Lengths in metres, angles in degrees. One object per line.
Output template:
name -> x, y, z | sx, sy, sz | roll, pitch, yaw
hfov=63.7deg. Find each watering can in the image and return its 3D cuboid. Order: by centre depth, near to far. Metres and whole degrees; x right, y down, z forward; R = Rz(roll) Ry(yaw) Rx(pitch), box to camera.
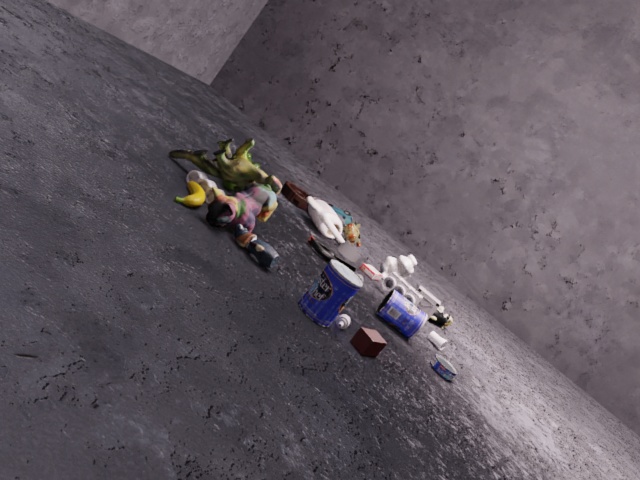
watering can -> 0.007, -0.111, 2.201 | 0.341, 0.104, 0.228 | 52, 1, -39

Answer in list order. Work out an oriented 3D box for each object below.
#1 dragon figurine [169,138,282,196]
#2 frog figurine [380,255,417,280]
dragon figurine -> -0.286, -0.195, 1.632 | 0.410, 0.124, 0.238 | 3, -53, 34
frog figurine -> 0.346, 0.119, 2.268 | 0.138, 0.158, 0.123 | 39, 9, 5
